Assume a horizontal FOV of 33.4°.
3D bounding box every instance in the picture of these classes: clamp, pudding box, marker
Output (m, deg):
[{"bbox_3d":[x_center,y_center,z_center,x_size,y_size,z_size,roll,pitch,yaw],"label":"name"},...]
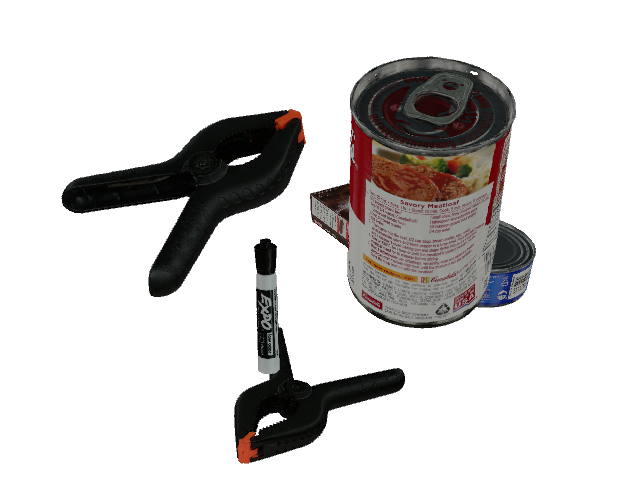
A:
[{"bbox_3d":[-0.015,0.163,1.091,0.165,0.036,0.209,12,28,18],"label":"clamp"},{"bbox_3d":[-0.088,-0.041,0.725,0.120,0.039,0.171,35,57,24],"label":"clamp"},{"bbox_3d":[0.058,-0.032,1.150,0.113,0.039,0.090,-18,31,-25],"label":"pudding box"},{"bbox_3d":[-0.045,0.056,0.903,0.020,0.121,0.020,-1,22,0],"label":"marker"}]

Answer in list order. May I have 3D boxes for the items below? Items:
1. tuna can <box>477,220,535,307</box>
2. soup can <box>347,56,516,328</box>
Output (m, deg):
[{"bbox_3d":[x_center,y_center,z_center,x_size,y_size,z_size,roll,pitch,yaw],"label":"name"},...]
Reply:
[{"bbox_3d":[0.113,0.014,0.789,0.086,0.034,0.086,5,28,-3],"label":"tuna can"},{"bbox_3d":[0.046,-0.020,0.469,0.068,0.102,0.068,0,42,0],"label":"soup can"}]
